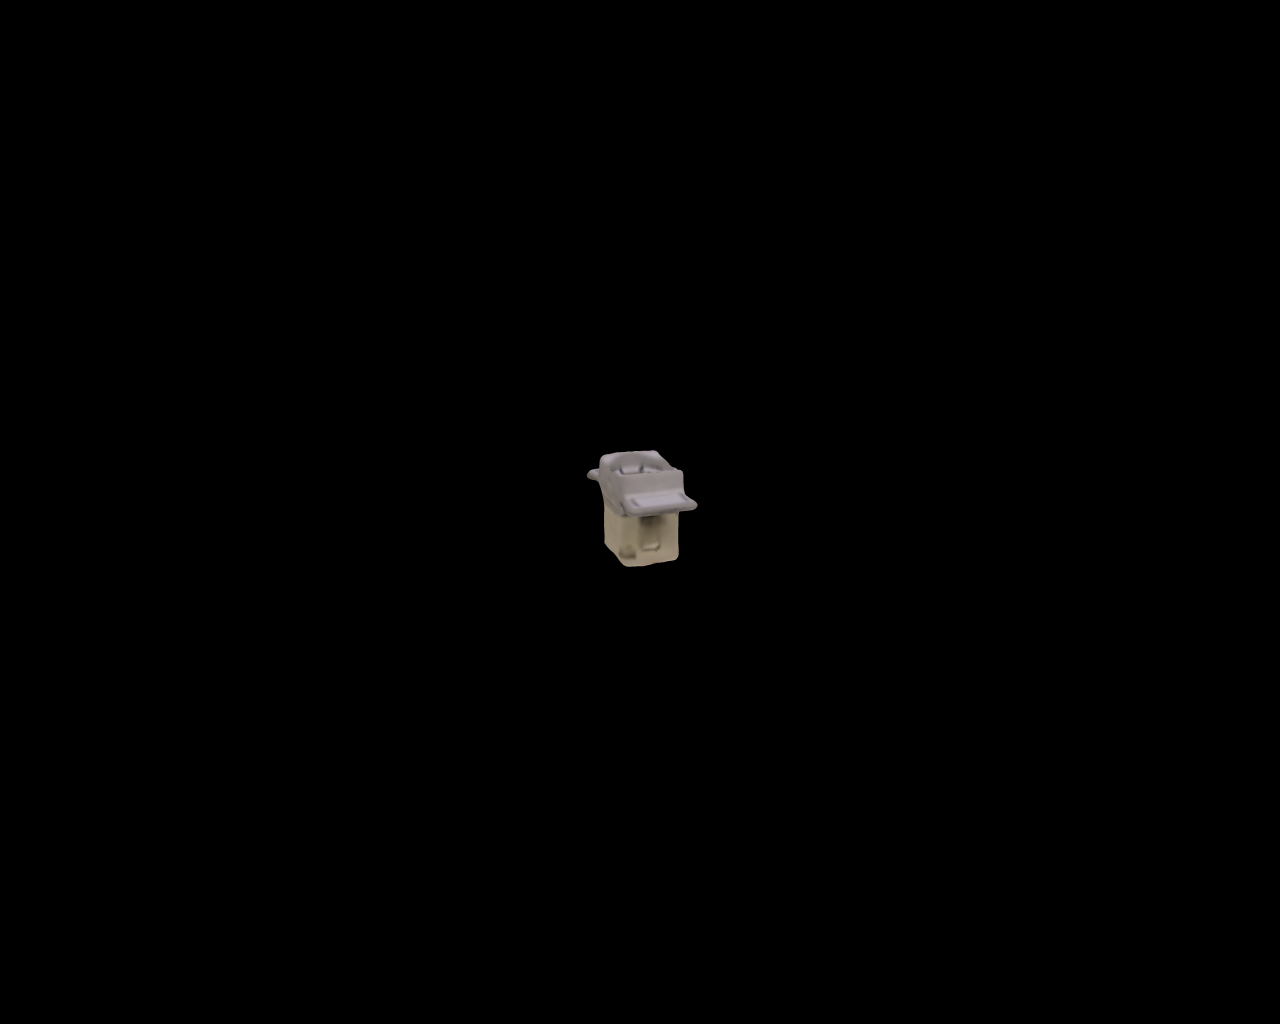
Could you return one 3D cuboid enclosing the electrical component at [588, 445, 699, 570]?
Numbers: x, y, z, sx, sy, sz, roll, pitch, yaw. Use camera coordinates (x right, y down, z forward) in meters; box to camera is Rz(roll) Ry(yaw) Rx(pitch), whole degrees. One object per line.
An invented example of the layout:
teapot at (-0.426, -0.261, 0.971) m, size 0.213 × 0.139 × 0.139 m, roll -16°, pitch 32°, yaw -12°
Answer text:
electrical component at (0.001, -0.003, 0.650) m, size 0.042 × 0.063 × 0.081 m, roll -7°, pitch 22°, yaw -18°
